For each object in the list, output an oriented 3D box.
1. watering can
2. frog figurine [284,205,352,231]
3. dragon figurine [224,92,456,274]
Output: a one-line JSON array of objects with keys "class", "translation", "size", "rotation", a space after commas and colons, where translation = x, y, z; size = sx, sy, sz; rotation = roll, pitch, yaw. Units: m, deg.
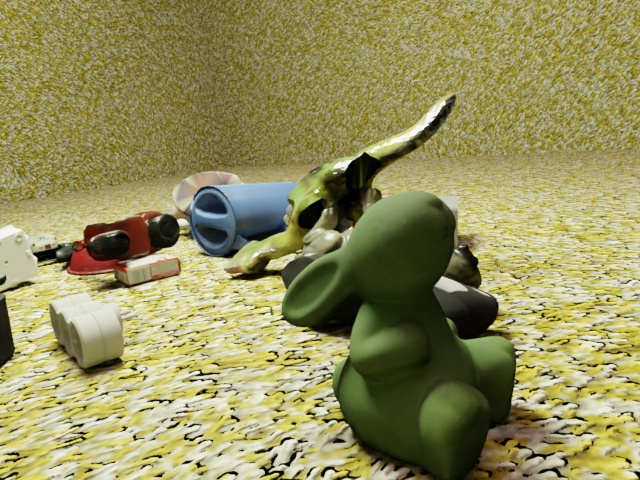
[{"class": "watering can", "translation": [-0.211, -0.100, 1.224], "size": [0.348, 0.105, 0.222], "rotation": [-18, -10, -7]}, {"class": "frog figurine", "translation": [0.003, -0.049, 0.973], "size": [0.137, 0.121, 0.162], "rotation": [-23, 19, 15]}, {"class": "dragon figurine", "translation": [0.015, -0.081, 0.795], "size": [0.411, 0.120, 0.245], "rotation": [-45, 28, -4]}]
